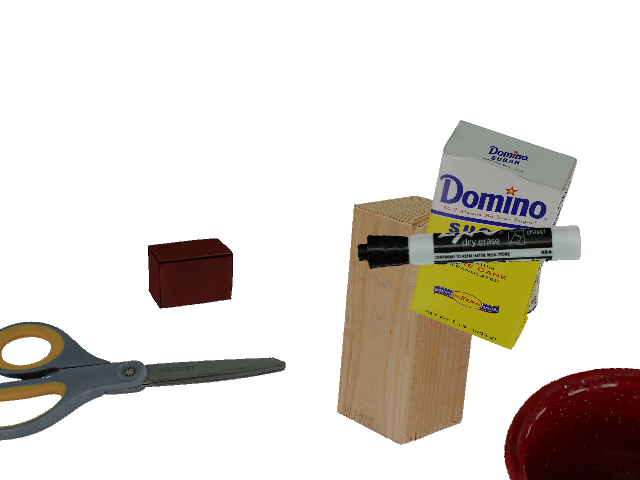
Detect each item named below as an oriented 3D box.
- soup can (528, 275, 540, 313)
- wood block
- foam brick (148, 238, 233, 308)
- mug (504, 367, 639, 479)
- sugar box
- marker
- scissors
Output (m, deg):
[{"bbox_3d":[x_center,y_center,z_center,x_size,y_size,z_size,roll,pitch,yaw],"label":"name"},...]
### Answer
[{"bbox_3d":[0.212,0.025,1.180,0.068,0.102,0.068,-1,32,0],"label":"soup can"},{"bbox_3d":[0.084,0.071,1.000,0.090,0.206,0.090,-10,21,-42],"label":"wood block"},{"bbox_3d":[-0.134,0.032,1.093,0.078,0.051,0.053,-6,21,-20],"label":"foam brick"},{"bbox_3d":[0.121,0.107,0.376,0.117,0.081,0.093,5,37,8],"label":"mug"},{"bbox_3d":[0.129,0.000,0.824,0.093,0.176,0.048,20,48,15],"label":"sugar box"},{"bbox_3d":[0.081,0.004,0.588,0.121,0.020,0.020,-3,0,7],"label":"marker"},{"bbox_3d":[-0.131,0.074,0.679,0.201,0.016,0.096,-15,45,-10],"label":"scissors"}]
